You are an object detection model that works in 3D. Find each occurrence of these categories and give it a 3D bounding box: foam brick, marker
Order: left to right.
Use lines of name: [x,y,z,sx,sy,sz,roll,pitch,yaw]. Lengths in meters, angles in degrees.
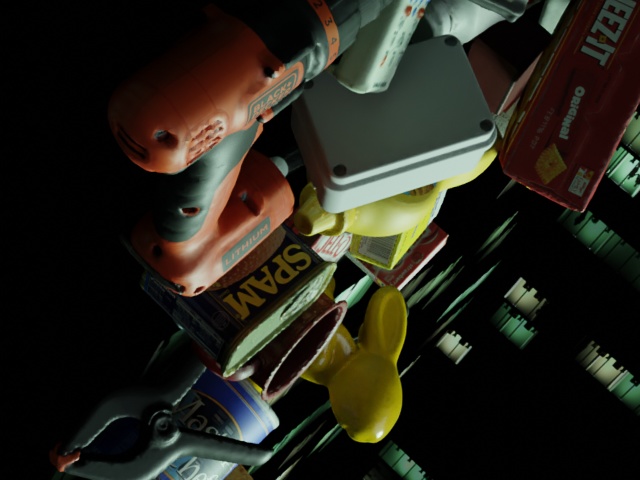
marker: [-0.046,-0.036,0.693,0.120,0.020,0.020,-36,163,-44]
foam brick: [0.164,-0.160,0.947,0.053,0.051,0.078,-44,168,-21]

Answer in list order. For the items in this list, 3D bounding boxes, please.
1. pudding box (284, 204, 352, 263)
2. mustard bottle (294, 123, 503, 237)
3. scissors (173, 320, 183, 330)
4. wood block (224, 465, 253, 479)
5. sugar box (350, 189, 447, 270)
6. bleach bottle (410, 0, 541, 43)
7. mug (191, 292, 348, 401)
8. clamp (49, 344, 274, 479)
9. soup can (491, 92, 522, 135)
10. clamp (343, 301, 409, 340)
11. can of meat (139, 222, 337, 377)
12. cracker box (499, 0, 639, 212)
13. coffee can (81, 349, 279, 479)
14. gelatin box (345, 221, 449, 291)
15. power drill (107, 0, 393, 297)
pudding box: [-0.006,0.001,0.901,0.090,0.039,0.113,-49,169,0]
mustard bottle: [0.047,-0.054,0.769,0.191,0.096,0.058,-37,165,-41]
scissors: [-0.071,0.045,0.871,0.096,0.016,0.201,-48,168,1]
wood block: [-0.164,0.278,1.037,0.205,0.090,0.091,-16,148,-50]
sugar box: [0.081,-0.045,0.941,0.176,0.048,0.093,-37,149,-63]
bleach bottle: [0.147,-0.200,0.738,0.250,0.068,0.103,-39,164,-26]
mug: [-0.047,0.061,0.769,0.117,0.081,0.093,-35,159,-46]
clamp: [-0.120,0.126,0.806,0.171,0.120,0.039,-8,177,-28]
soup can: [0.183,-0.122,1.013,0.068,0.102,0.068,-44,167,-13]
clamp: [-0.010,0.113,1.182,0.164,0.036,0.210,-11,168,-20]
can of meat: [-0.054,0.024,0.699,0.102,0.084,0.057,-39,165,-32]
cracker box: [0.199,-0.117,0.814,0.164,0.072,0.213,-65,175,10]
coffee can: [-0.118,0.165,0.882,0.140,0.103,0.103,-44,167,-16]
gelatin box: [0.080,0.004,1.128,0.089,0.073,0.030,-44,168,-13]
power drill: [-0.036,-0.062,0.560,0.184,0.057,0.188,-39,164,-29]
